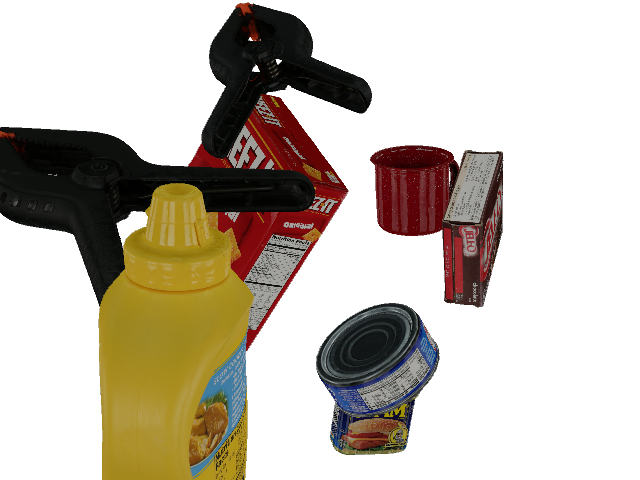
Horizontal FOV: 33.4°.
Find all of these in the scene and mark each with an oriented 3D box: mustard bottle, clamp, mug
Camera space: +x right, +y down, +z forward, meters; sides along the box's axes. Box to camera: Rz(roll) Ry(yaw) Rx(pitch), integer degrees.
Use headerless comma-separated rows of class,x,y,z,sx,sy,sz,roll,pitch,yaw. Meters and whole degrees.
mustard bottle,-0.058,0.069,0.434,0.058,0.192,0.096,8,23,11
clamp,-0.119,-0.030,0.637,0.210,0.036,0.164,27,39,35
mug,0.113,-0.059,1.208,0.117,0.081,0.093,-20,27,-36
clamp,-0.029,-0.127,0.781,0.120,0.039,0.171,-8,44,1

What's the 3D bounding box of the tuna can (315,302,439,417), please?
tuna can,0.040,0.085,0.771,0.086,0.033,0.086,-25,28,14

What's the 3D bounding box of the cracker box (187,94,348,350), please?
cracker box,-0.083,-0.021,1.077,0.071,0.214,0.164,9,34,-40

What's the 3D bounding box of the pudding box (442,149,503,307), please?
pudding box,0.133,-0.012,0.926,0.039,0.090,0.113,5,39,14

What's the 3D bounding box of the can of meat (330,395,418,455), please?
can of meat,0.065,0.219,1.339,0.102,0.084,0.057,2,22,-15
